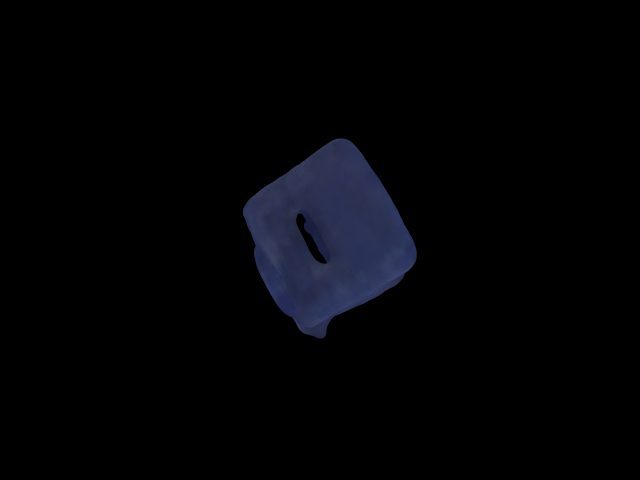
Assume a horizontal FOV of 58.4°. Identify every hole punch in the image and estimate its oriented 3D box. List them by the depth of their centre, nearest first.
[{"bbox_3d":[0.004,0.001,0.400,0.101,0.091,0.108,-27,76,-7],"label":"hole punch"}]
